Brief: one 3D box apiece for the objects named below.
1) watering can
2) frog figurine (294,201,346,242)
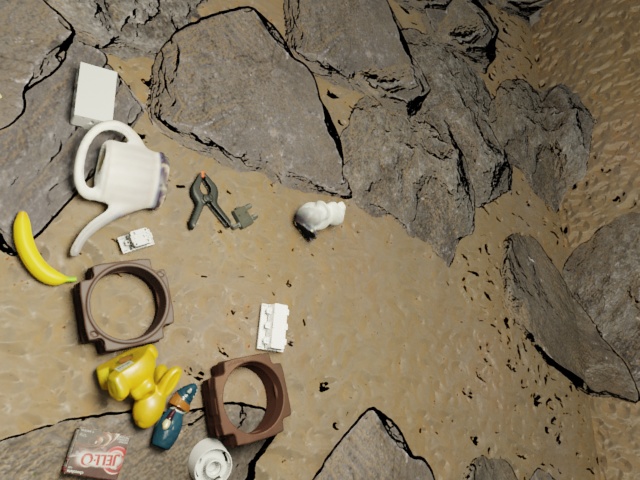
[{"bbox_3d":[-0.487,-0.120,1.263,0.224,0.351,0.103,11,-14,-33],"label":"watering can"},{"bbox_3d":[0.005,-0.079,1.568,0.124,0.161,0.135,40,-19,17],"label":"frog figurine"}]
